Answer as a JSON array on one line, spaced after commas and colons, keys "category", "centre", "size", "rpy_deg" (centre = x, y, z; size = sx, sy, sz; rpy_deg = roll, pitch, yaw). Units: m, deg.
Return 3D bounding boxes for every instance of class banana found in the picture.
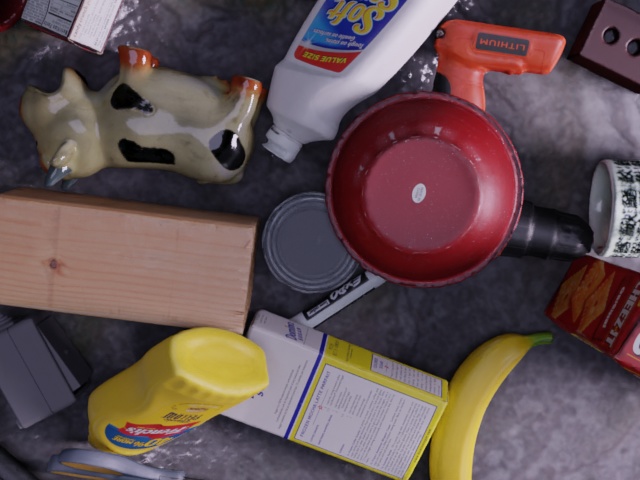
[{"category": "banana", "centre": [0.133, 0.159, 0.922], "size": [0.069, 0.037, 0.198], "rpy_deg": [24, 95, 0]}]

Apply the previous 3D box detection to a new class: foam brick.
[{"category": "foam brick", "centre": [0.254, -0.158, 0.882], "size": [0.078, 0.051, 0.053], "rpy_deg": [24, 96, -2]}]

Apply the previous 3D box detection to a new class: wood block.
[{"category": "wood block", "centre": [-0.158, 0.015, 0.884], "size": [0.206, 0.090, 0.091], "rpy_deg": [7, 97, -1]}]

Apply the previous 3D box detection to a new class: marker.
[{"category": "marker", "centre": [0.027, 0.045, 0.921], "size": [0.121, 0.020, 0.020], "rpy_deg": [-33, 95, 3]}]

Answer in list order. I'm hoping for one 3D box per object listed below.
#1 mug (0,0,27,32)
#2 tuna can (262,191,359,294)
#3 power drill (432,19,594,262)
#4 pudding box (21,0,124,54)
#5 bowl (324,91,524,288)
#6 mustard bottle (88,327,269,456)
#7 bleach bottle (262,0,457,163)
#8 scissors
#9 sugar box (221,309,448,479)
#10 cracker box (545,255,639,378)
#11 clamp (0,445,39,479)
[{"category": "mug", "centre": [-0.278, -0.236, 0.868], "size": [0.081, 0.093, 0.117], "rpy_deg": [21, 65, 3]}, {"category": "tuna can", "centre": [-0.006, 0.001, 0.909], "size": [0.086, 0.034, 0.086], "rpy_deg": [0, 95, 0]}, {"category": "power drill", "centre": [0.149, -0.081, 0.886], "size": [0.184, 0.057, 0.188], "rpy_deg": [10, 95, 1]}, {"category": "pudding box", "centre": [-0.190, -0.214, 0.862], "size": [0.039, 0.090, 0.113], "rpy_deg": [15, 99, -45]}, {"category": "bowl", "centre": [0.081, -0.037, 0.843], "size": [0.162, 0.055, 0.162], "rpy_deg": [1, 97, 7]}, {"category": "mustard bottle", "centre": [-0.135, 0.134, 0.879], "size": [0.192, 0.096, 0.058], "rpy_deg": [-34, 57, 39]}, {"category": "bleach bottle", "centre": [0.040, -0.169, 0.869], "size": [0.103, 0.068, 0.251], "rpy_deg": [38, 97, 25]}, {"category": "scissors", "centre": [-0.135, 0.199, 0.908], "size": [0.202, 0.096, 0.016], "rpy_deg": [5, 69, 3]}, {"category": "sugar box", "centre": [0.011, 0.133, 0.909], "size": [0.176, 0.048, 0.093], "rpy_deg": [23, 112, 0]}, {"category": "cracker box", "centre": [0.279, 0.084, 0.824], "size": [0.164, 0.213, 0.072], "rpy_deg": [28, 94, -2]}, {"category": "clamp", "centre": [-0.324, 0.181, 0.925], "size": [0.120, 0.039, 0.171], "rpy_deg": [-27, 90, -12]}]
